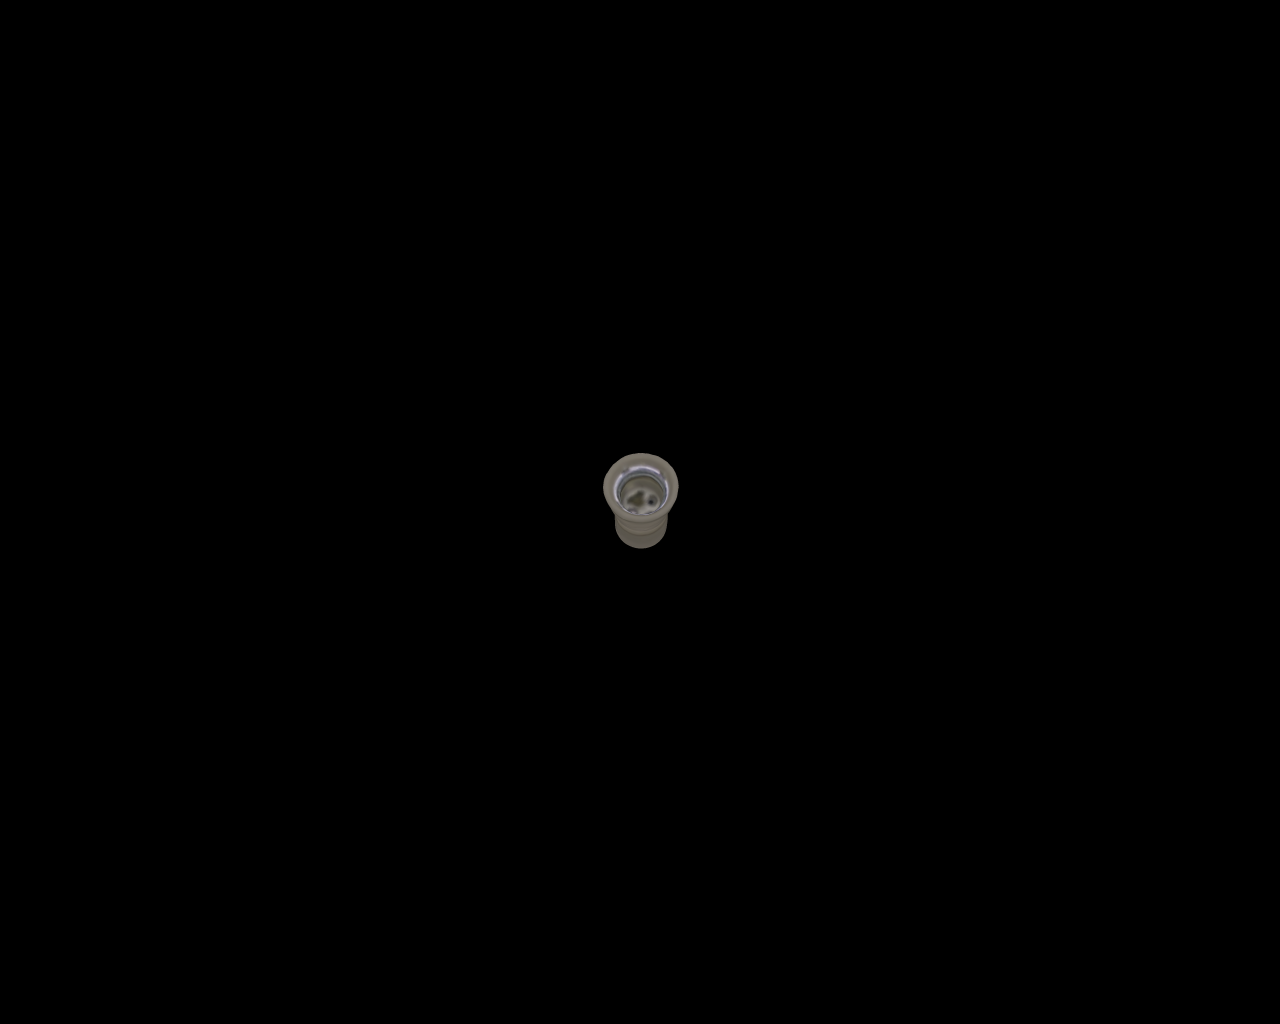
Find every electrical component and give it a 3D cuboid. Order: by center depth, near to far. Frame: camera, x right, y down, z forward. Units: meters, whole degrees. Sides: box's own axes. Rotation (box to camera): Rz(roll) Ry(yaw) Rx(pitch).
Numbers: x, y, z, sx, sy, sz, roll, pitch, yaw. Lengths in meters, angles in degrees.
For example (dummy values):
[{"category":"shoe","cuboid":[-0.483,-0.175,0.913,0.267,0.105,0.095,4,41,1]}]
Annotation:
[{"category":"electrical component","cuboid":[0.001,-0.003,0.650,0.044,0.044,0.065,0,-24,0]}]
